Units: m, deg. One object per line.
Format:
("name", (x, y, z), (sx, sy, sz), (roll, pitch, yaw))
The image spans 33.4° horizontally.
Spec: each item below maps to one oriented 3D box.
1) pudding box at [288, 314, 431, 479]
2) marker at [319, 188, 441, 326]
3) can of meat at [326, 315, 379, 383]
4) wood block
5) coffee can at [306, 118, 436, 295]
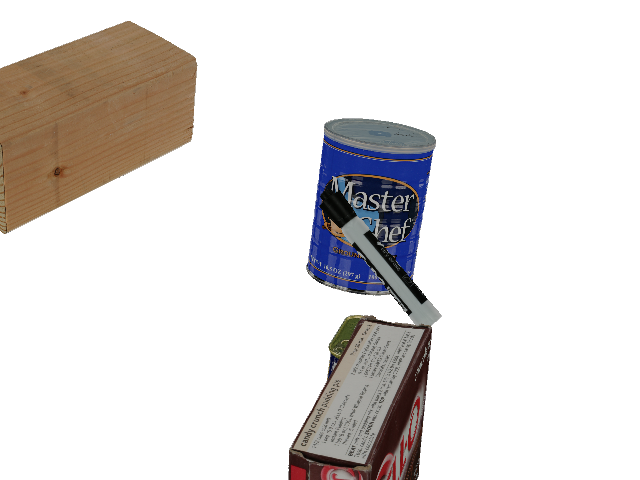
("pudding box", (0.018, 0.099, 0.472), (0.039, 0.090, 0.113), (10, 29, 13))
("marker", (0.041, 0.012, 0.755), (0.020, 0.121, 0.020), (-38, -5, -4))
("can of meat", (0.041, 0.148, 1.235), (0.057, 0.084, 0.102), (14, 25, 12))
("wood block", (-0.208, -0.101, 0.894), (0.090, 0.091, 0.205), (32, 43, 26))
("coffee can", (0.046, -0.033, 0.988), (0.103, 0.140, 0.103), (7, 18, -2))
